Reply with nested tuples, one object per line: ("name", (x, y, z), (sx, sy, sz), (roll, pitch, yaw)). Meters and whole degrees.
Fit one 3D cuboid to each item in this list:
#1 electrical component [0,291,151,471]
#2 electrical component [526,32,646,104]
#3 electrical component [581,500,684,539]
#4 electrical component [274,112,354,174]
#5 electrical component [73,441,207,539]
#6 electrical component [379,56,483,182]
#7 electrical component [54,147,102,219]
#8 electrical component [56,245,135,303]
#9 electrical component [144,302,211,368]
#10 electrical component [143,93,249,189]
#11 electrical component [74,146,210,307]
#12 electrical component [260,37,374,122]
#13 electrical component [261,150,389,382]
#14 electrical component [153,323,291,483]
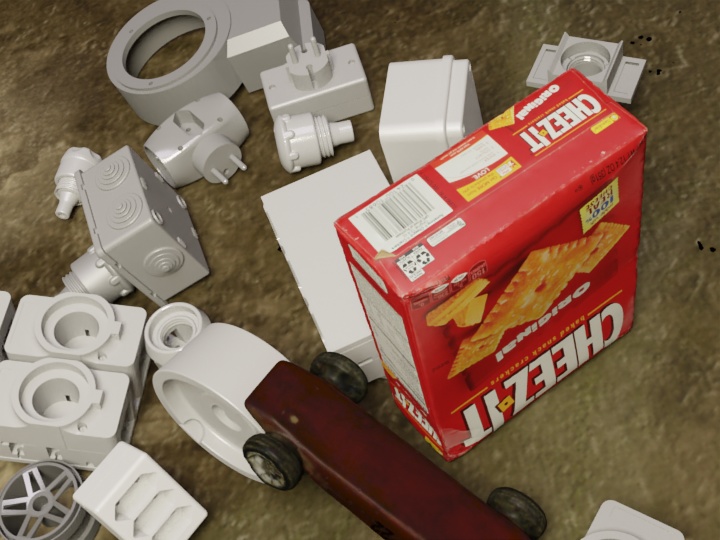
("electrical component", (-0.249, 0.070, 0.748), (0.186, 0.060, 0.105), (6, 53, 0))
("electrical component", (0.174, -0.142, 0.825), (0.081, 0.063, 0.042), (15, 61, 23))
("electrical component", (0.143, 0.183, 0.607), (0.050, 0.055, 0.089), (22, 63, 26))
("electrical component", (-0.036, -0.106, 0.863), (0.062, 0.048, 0.048), (-12, 53, -3))
("electrical component", (-0.151, 0.148, 0.702), (0.047, 0.065, 0.077), (-50, 30, -21))
("electrical component", (0.057, -0.092, 0.787), (0.057, 0.113, 0.078), (-2, 55, 15))
("electrical component", (-0.237, -0.070, 0.891), (0.035, 0.035, 0.061), (4, 58, 16))
("electrical component", (-0.207, 0.012, 0.821), (0.062, 0.048, 0.048), (-37, 55, -5))
("electrical component", (-0.123, 0.055, 0.762), (0.066, 0.055, 0.048), (28, 66, 29))
("electrical component", (-0.123, -0.097, 0.877), (0.077, 0.043, 0.079), (-39, 56, -15))
("electrical component", (-0.162, -0.034, 0.809), (0.048, 0.099, 0.099), (-31, 53, 7))
("electrical component", (-0.039, -0.160, 0.881), (0.083, 0.075, 0.047), (-17, 53, 1))
("electrical component", (0.000, 0.000, 0.767), (0.089, 0.061, 0.150), (-24, 53, -4))
("electrical component", (-0.074, 0.082, 0.702), (0.108, 0.108, 0.060), (24, 58, 27))
